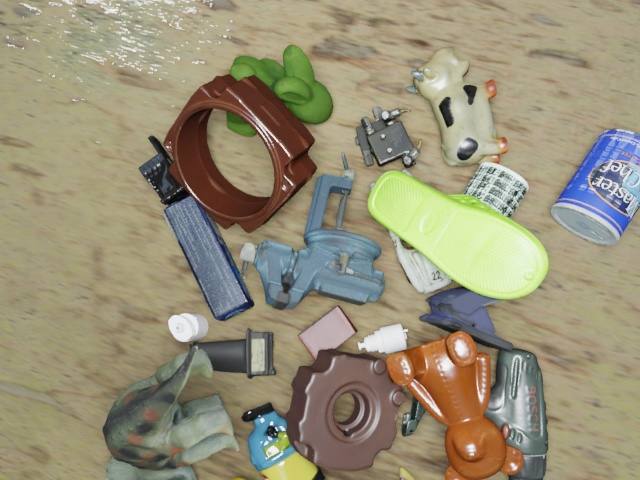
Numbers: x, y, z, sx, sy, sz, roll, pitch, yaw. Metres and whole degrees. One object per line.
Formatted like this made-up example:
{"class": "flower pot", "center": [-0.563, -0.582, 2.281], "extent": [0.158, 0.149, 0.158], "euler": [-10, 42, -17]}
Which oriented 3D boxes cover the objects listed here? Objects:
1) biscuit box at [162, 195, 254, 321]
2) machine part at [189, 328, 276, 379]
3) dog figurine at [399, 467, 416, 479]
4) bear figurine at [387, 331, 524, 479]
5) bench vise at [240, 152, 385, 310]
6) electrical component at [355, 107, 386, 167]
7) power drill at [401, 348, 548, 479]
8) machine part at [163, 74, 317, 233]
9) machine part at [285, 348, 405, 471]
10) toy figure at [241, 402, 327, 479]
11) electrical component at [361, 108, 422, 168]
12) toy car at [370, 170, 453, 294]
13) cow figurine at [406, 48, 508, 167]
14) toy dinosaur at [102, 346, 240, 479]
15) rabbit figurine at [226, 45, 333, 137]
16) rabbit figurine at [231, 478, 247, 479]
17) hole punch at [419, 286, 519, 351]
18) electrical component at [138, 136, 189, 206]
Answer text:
{"class": "biscuit box", "center": [-0.178, 0.030, 0.865], "extent": [0.063, 0.059, 0.202], "euler": [-27, 79, 0]}
{"class": "machine part", "center": [-0.141, 0.182, 0.852], "extent": [0.139, 0.039, 0.084], "euler": [-5, 90, 3]}
{"class": "dog figurine", "center": [0.198, 0.405, 0.750], "extent": [0.191, 0.108, 0.219], "euler": [-38, 77, 1]}
{"class": "bear figurine", "center": [0.178, 0.224, 0.695], "extent": [0.120, 0.132, 0.196], "euler": [-20, 74, 18]}
{"class": "bench vise", "center": [-0.001, -0.006, 0.816], "extent": [0.224, 0.128, 0.240], "euler": [11, 71, 4]}
{"class": "electrical component", "center": [0.089, -0.171, 0.884], "extent": [0.063, 0.021, 0.094], "euler": [-14, 82, 5]}
{"class": "power drill", "center": [0.226, 0.265, 0.779], "extent": [0.207, 0.086, 0.232], "euler": [8, 81, 11]}
{"class": "machine part", "center": [-0.123, -0.126, 0.807], "extent": [0.201, 0.087, 0.201], "euler": [47, 130, -4]}
{"class": "machine part", "center": [0.037, 0.244, 0.776], "extent": [0.179, 0.056, 0.179], "euler": [1, 88, -24]}
{"class": "toy figure", "center": [-0.052, 0.329, 0.799], "extent": [0.089, 0.082, 0.180], "euler": [-26, 78, 4]}
{"class": "electrical component", "center": [0.115, -0.158, 0.845], "extent": [0.078, 0.045, 0.102], "euler": [-18, 86, 3]}
{"class": "toy car", "center": [0.143, -0.015, 0.839], "extent": [0.073, 0.056, 0.201], "euler": [-23, 81, 3]}
{"class": "cow figurine", "center": [0.212, -0.210, 0.849], "extent": [0.127, 0.085, 0.195], "euler": [-9, 82, -1]}
{"class": "toy dinosaur", "center": [-0.218, 0.255, 0.722], "extent": [0.192, 0.404, 0.131], "euler": [-22, 53, -17]}
{"class": "rabbit figurine", "center": [-0.057, -0.241, 0.860], "extent": [0.170, 0.159, 0.121], "euler": [9, 73, -8]}
{"class": "rabbit figurine", "center": [-0.122, 0.431, 0.766], "extent": [0.162, 0.122, 0.173], "euler": [22, 91, -1]}
{"class": "hole punch", "center": [0.219, 0.099, 0.781], "extent": [0.116, 0.142, 0.092], "euler": [18, 86, -6]}
{"class": "electrical component", "center": [-0.261, -0.112, 0.887], "extent": [0.048, 0.075, 0.119], "euler": [-36, 84, 0]}
